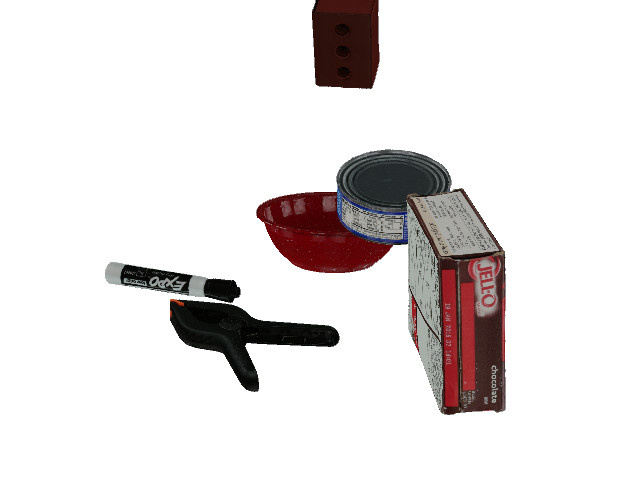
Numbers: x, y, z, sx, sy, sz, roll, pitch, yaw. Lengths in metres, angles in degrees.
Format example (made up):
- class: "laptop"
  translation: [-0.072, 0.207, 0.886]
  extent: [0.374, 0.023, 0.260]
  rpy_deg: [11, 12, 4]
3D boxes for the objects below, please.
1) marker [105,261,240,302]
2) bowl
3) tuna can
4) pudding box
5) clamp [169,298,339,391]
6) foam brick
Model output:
- class: "marker"
  translation: [-0.124, 0.035, 0.895]
  extent: [0.121, 0.020, 0.020]
  rpy_deg: [8, 2, 19]
- class: "bowl"
  translation: [0.014, -0.006, 1.116]
  extent: [0.162, 0.055, 0.162]
  rpy_deg: [0, 17, 0]
- class: "tuna can"
  translation: [0.055, -0.033, 0.805]
  extent: [0.086, 0.034, 0.086]
  rpy_deg: [0, 35, 0]
- class: "pudding box"
  translation: [0.073, 0.030, 0.587]
  extent: [0.039, 0.090, 0.113]
  rpy_deg: [-4, 20, -4]
- class: "clamp"
  translation: [-0.105, 0.115, 1.263]
  extent: [0.210, 0.036, 0.164]
  rpy_deg: [15, 23, 26]
- class: "foam brick"
  translation: [0.023, -0.179, 0.935]
  extent: [0.053, 0.078, 0.051]
  rpy_deg: [4, 44, 9]
